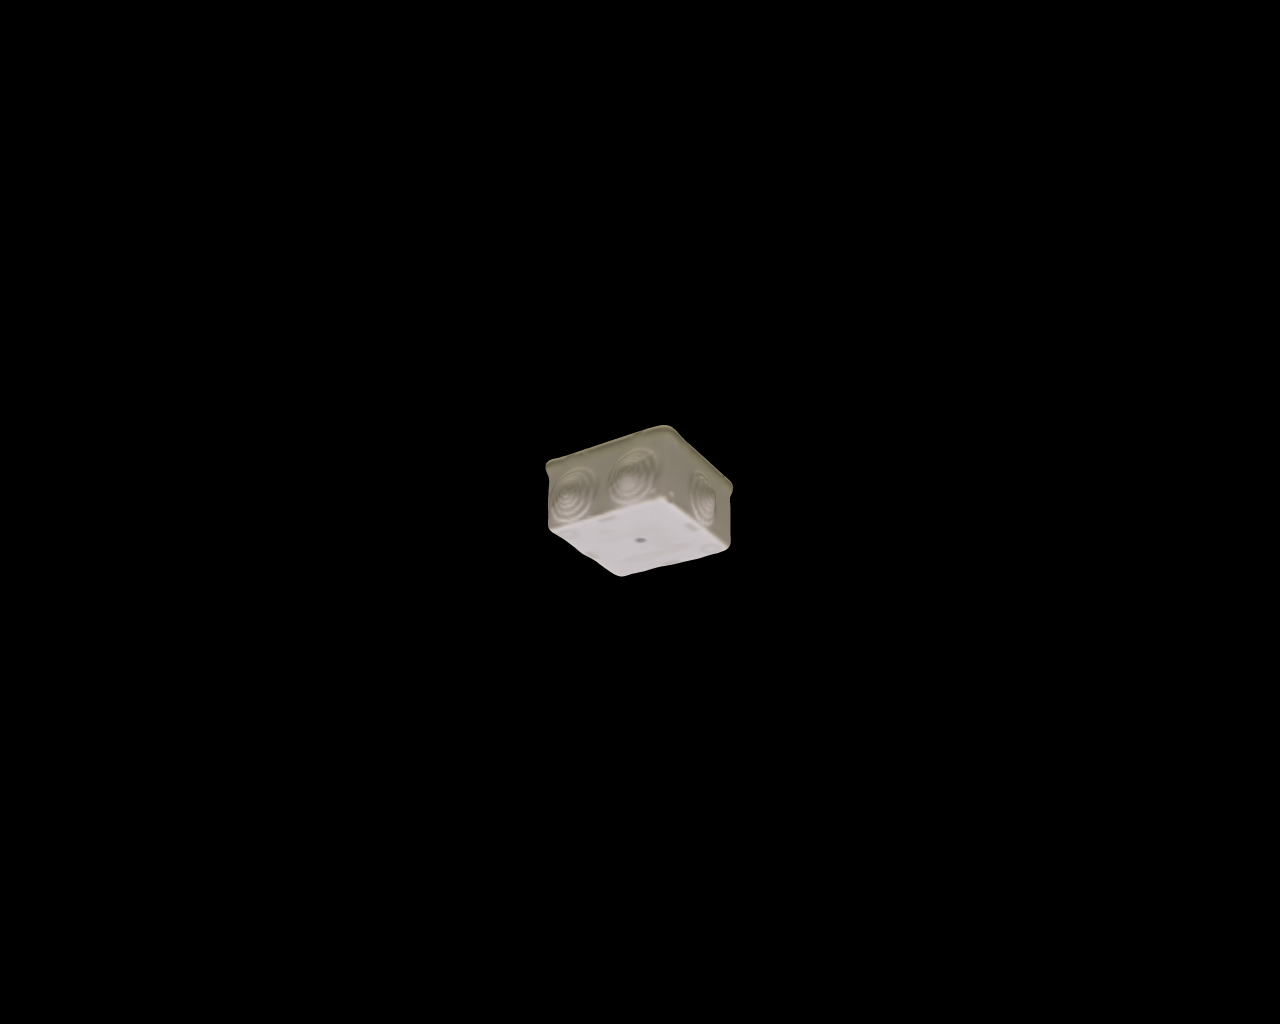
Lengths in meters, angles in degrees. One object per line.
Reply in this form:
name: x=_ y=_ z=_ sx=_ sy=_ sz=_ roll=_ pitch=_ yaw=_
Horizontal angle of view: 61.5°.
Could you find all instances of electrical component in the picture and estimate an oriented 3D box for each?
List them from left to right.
electrical component: x=0.001 y=-0.003 z=0.650 sx=0.099 sy=0.048 sz=0.099 roll=-15 pitch=-32 yaw=27
